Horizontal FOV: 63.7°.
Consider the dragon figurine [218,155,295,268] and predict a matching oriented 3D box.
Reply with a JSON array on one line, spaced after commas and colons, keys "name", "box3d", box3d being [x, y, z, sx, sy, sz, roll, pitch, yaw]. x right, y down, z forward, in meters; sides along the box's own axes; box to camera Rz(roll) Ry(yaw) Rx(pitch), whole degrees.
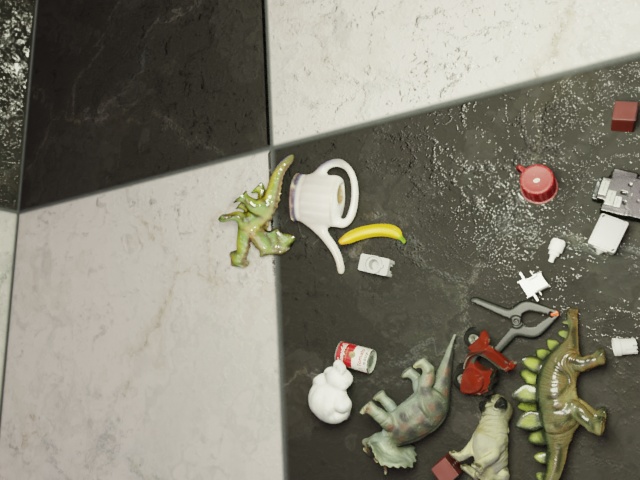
[{"name": "dragon figurine", "box3d": [-0.172, -0.063, 1.687, 0.407, 0.122, 0.244, -42, 81, 15]}]

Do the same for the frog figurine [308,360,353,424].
[{"name": "frog figurine", "box3d": [0.036, 0.420, 1.423, 0.140, 0.123, 0.156, 49, 138, 44]}]

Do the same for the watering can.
[{"name": "watering can", "box3d": [0.005, -0.080, 1.586, 0.224, 0.104, 0.348, 7, 90, 25]}]
